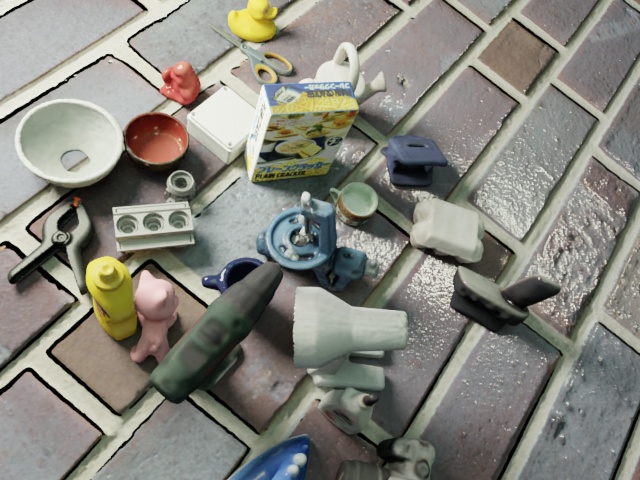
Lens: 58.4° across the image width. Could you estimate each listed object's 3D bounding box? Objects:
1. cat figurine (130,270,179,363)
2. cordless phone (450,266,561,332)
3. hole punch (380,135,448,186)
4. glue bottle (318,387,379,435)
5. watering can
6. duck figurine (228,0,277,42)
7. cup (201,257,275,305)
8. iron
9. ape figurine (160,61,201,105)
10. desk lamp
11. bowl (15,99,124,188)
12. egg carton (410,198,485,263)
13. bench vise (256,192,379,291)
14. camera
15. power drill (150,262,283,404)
[{"bbox_3d":[-0.251,0.117,0.873,0.067,0.117,0.128,4,64,-15],"label":"cat figurine"},{"bbox_3d":[0.330,0.083,1.029,0.147,0.185,0.094,26,61,-4],"label":"cordless phone"},{"bbox_3d":[0.190,-0.172,1.160,0.109,0.091,0.101,-1,66,-17],"label":"hole punch"},{"bbox_3d":[0.053,0.254,0.870,0.078,0.173,0.037,35,61,2],"label":"glue bottle"},{"bbox_3d":[0.045,-0.304,1.118,0.173,0.194,0.101,-26,75,-26],"label":"watering can"},{"bbox_3d":[-0.138,-0.474,1.204,0.105,0.086,0.077,2,65,-16],"label":"duck figurine"},{"bbox_3d":[-0.137,0.085,0.936,0.118,0.095,0.091,6,64,-14],"label":"cup"},{"bbox_3d":[-0.080,0.367,0.794,0.118,0.141,0.259,40,61,4],"label":"iron"},{"bbox_3d":[-0.261,-0.303,1.083,0.076,0.092,0.077,-15,71,-22],"label":"ape figurine"},{"bbox_3d":[0.037,0.155,0.889,0.203,0.213,0.118,8,63,-13],"label":"desk lamp"},{"bbox_3d":[-0.419,-0.152,0.973,0.168,0.074,0.167,7,64,-14],"label":"bowl"},{"bbox_3d":[0.249,-0.017,1.117,0.150,0.069,0.107,17,62,-9],"label":"egg carton"},{"bbox_3d":[0.009,-0.007,0.953,0.208,0.219,0.121,6,64,-14],"label":"bench vise"},{"bbox_3d":[0.099,0.366,0.873,0.137,0.100,0.143,19,62,-8],"label":"camera"},{"bbox_3d":[-0.150,0.144,0.839,0.075,0.208,0.230,39,61,4],"label":"power drill"}]
